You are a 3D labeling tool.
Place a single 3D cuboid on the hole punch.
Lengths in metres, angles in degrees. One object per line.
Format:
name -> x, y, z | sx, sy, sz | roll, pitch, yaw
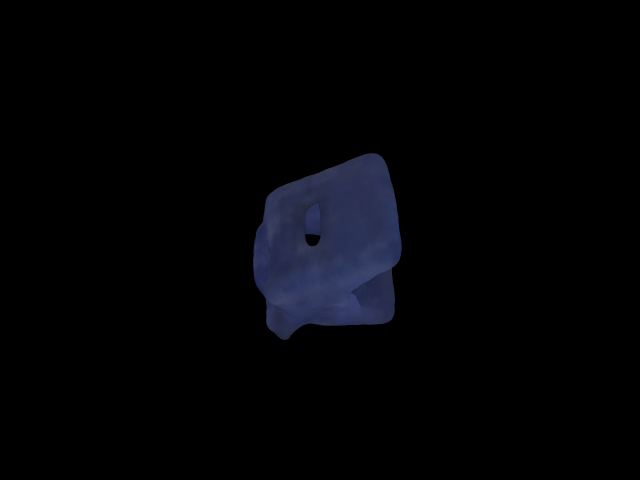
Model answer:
hole punch -> 0.004, 0.001, 0.400 | 0.101, 0.091, 0.108 | -2, 50, -2
